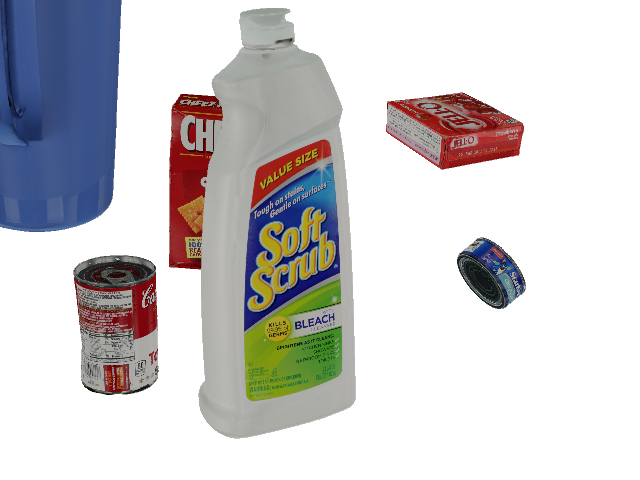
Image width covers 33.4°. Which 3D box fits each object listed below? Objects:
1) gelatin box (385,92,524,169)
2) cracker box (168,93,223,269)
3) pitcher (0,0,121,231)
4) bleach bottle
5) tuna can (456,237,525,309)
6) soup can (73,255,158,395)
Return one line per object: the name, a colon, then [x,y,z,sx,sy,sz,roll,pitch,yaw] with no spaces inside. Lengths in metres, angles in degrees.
gelatin box: [0.104,-0.089,0.840,0.073,0.030,0.089,-10,28,-24]
cracker box: [-0.104,-0.067,1.340,0.164,0.214,0.072,5,21,2]
pitcher: [-0.208,-0.129,0.765,0.148,0.243,0.145,-21,36,-41]
bleach bottle: [-0.032,-0.011,0.647,0.102,0.251,0.068,-11,21,-21]
tuna can: [0.205,0.040,1.287,0.033,0.086,0.086,-37,12,-16]
soup can: [-0.172,0.072,0.905,0.068,0.102,0.068,1,19,-1]
